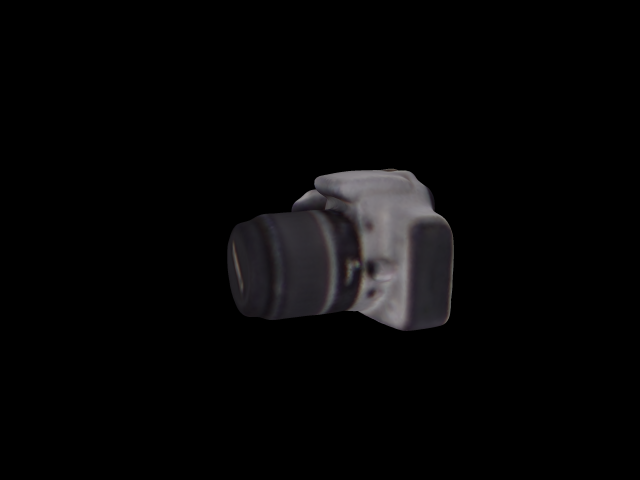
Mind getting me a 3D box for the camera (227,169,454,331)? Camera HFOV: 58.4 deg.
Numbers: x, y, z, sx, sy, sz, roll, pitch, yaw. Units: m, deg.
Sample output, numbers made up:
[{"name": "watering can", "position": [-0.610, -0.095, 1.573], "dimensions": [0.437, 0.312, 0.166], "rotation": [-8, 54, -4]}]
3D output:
[{"name": "camera", "position": [0.004, 0.001, 0.400], "dimensions": [0.137, 0.101, 0.142], "rotation": [-5, 11, -24]}]
